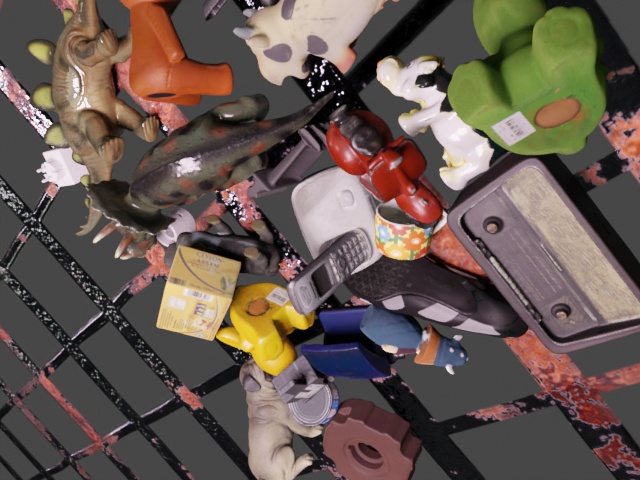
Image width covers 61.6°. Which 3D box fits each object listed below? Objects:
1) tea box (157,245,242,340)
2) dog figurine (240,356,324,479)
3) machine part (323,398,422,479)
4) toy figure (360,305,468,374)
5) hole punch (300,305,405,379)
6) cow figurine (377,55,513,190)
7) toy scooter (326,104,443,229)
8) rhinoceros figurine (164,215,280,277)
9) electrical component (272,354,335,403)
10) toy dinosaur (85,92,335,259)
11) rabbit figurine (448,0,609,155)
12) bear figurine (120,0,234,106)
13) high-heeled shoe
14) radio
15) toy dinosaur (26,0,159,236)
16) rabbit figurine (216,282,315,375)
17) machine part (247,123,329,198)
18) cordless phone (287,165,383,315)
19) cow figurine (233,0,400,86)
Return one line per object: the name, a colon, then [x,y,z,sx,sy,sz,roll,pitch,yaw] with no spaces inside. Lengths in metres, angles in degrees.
tea box: [-0.188,0.085,0.821,0.098,0.068,0.169,18,146,-13]
dog figurine: [-0.102,0.318,0.946,0.121,0.172,0.190,-23,111,27]
machine part: [0.087,0.359,0.929,0.180,0.056,0.179,14,122,24]
toy figure: [0.135,0.139,0.762,0.154,0.058,0.064,26,92,-4]
hole punch: [0.045,0.173,0.824,0.142,0.092,0.115,-12,115,31]
cow figurine: [0.139,-0.147,0.589,0.098,0.068,0.167,-34,101,34]
toy scooter: [0.065,-0.093,0.603,0.075,0.135,0.184,-44,67,4]
rhinoceros figurine: [-0.156,0.020,0.845,0.190,0.073,0.112,0,146,12]
electrical component: [-0.035,0.222,0.854,0.075,0.119,0.048,-43,60,13]
toy dinosaur: [-0.177,-0.097,0.725,0.405,0.192,0.131,-26,104,40]
rabbit figurine: [0.203,-0.172,0.498,0.159,0.170,0.121,19,143,-34]
bear figurine: [-0.201,-0.281,0.697,0.120,0.132,0.195,-4,93,45]
high-heeled shoe: [0.154,0.080,0.735,0.249,0.086,0.145,3,152,49]
radio: [0.259,0.014,0.610,0.131,0.073,0.229,-35,96,39]
toy dinosaur: [-0.353,-0.195,0.833,0.199,0.105,0.470,23,118,27]
rabbit figurine: [-0.092,0.160,0.881,0.163,0.122,0.173,12,138,28]
machine part: [-0.038,-0.100,0.717,0.139,0.084,0.039,-39,71,38]
cordless phone: [-0.001,-0.003,0.683,0.089,0.184,0.146,-6,114,38]
cow figurine: [-0.009,-0.247,0.588,0.127,0.085,0.195,29,134,-19]
